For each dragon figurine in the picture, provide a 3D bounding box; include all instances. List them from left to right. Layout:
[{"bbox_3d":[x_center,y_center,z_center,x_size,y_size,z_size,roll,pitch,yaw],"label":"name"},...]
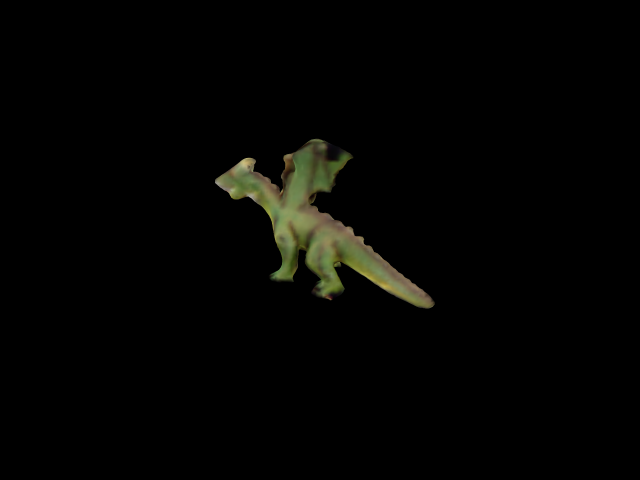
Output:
[{"bbox_3d":[0.003,-0.043,0.850,0.411,0.238,0.124,13,29,25],"label":"dragon figurine"}]
